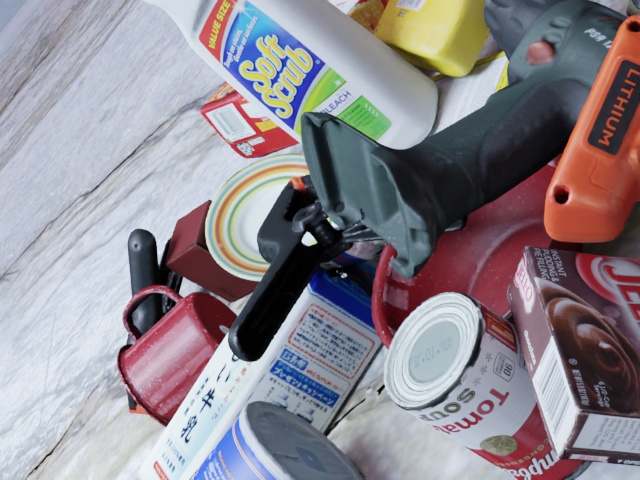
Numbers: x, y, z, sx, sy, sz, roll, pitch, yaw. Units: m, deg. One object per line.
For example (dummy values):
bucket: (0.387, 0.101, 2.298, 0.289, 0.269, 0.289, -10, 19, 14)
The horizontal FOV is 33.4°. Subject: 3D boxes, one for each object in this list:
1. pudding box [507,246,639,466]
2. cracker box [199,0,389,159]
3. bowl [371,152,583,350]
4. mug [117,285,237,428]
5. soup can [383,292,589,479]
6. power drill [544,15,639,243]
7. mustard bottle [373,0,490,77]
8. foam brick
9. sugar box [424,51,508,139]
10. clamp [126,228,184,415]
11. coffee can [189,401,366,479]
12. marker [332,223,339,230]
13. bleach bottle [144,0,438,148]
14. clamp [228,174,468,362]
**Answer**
pudding box: (0.145, 0.055, 0.509, 0.113, 0.090, 0.039, -94, 14, -48)
cracker box: (0.014, -0.174, 0.936, 0.164, 0.072, 0.213, -11, 36, 53)
bowl: (0.106, 0.013, 0.655, 0.162, 0.055, 0.162, -39, 33, 30)
mug: (-0.111, 0.087, 0.870, 0.081, 0.117, 0.093, -43, -8, 15)
soup can: (0.092, 0.079, 0.558, 0.069, 0.102, 0.068, -38, 33, 30)
power drill: (0.193, -0.008, 0.439, 0.188, 0.057, 0.184, 20, 74, 20)
mustard bottle: (0.112, -0.214, 0.759, 0.192, 0.058, 0.096, -63, 30, 4)
foam brick: (-0.089, 0.011, 0.945, 0.053, 0.078, 0.051, -29, 40, 42)
sugar box: (0.088, -0.076, 0.790, 0.177, 0.048, 0.093, -13, 50, 58)
clamp: (-0.148, 0.070, 0.972, 0.120, 0.039, 0.171, -16, -67, -72)
coffee can: (-0.047, 0.187, 0.666, 0.140, 0.102, 0.103, -52, 28, 9)
marker: (0.035, -0.056, 0.878, 0.020, 0.020, 0.121, -19, 44, 49)
bleach bottle: (-0.039, -0.138, 0.738, 0.103, 0.250, 0.068, -33, 34, 41)
clamp: (-0.005, 0.001, 0.715, 0.164, 0.036, 0.210, -34, 20, -4)
